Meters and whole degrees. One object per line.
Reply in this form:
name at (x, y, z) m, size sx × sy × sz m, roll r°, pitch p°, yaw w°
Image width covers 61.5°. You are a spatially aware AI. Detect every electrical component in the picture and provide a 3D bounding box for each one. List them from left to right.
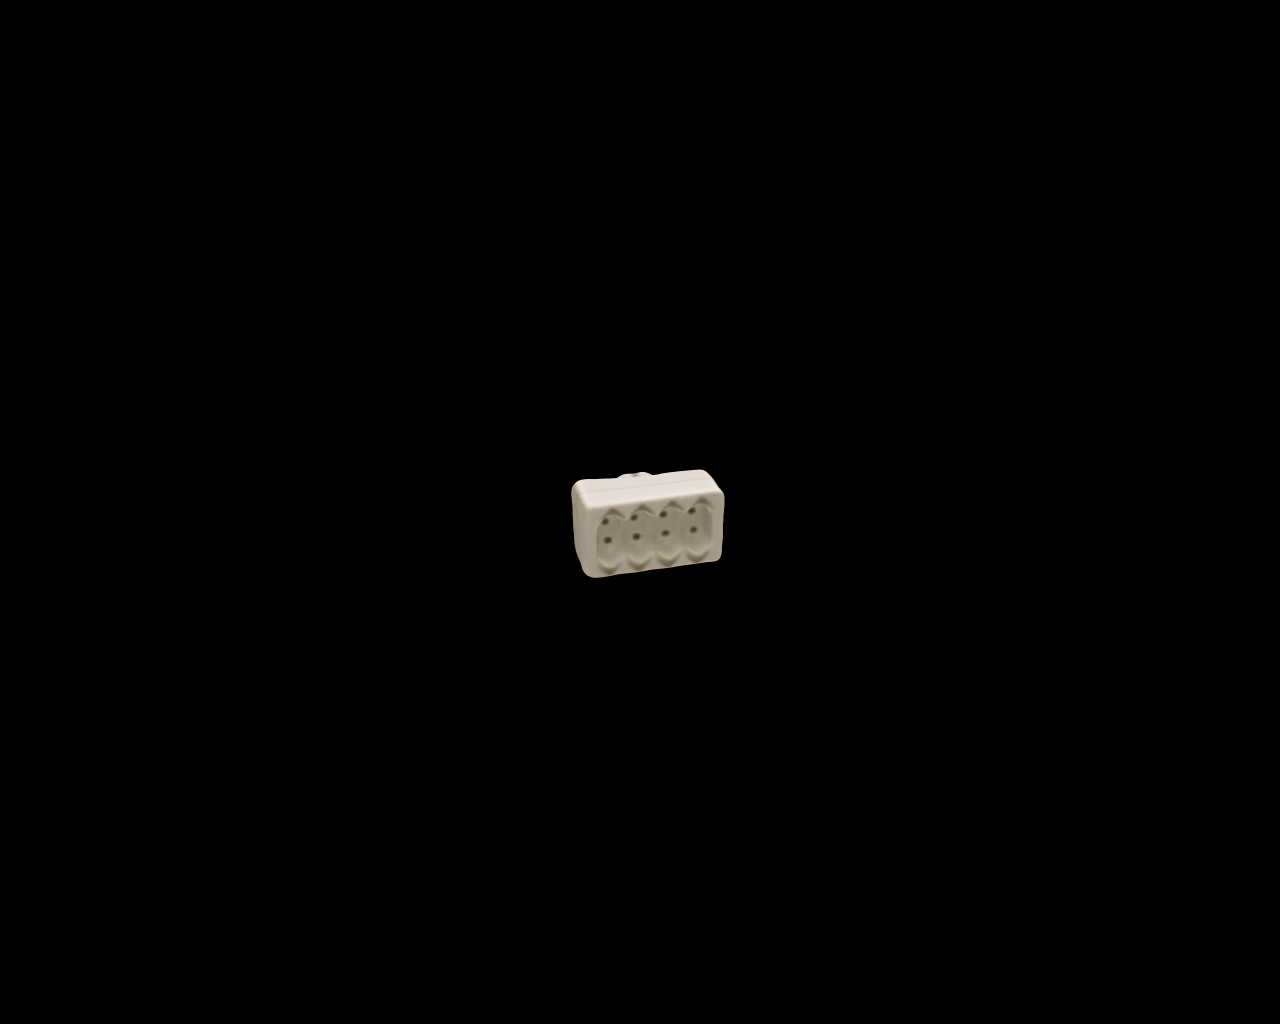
electrical component at (0.001, -0.003, 0.650) m, size 0.083 × 0.047 × 0.076 m, roll -6°, pitch 28°, yaw -12°
